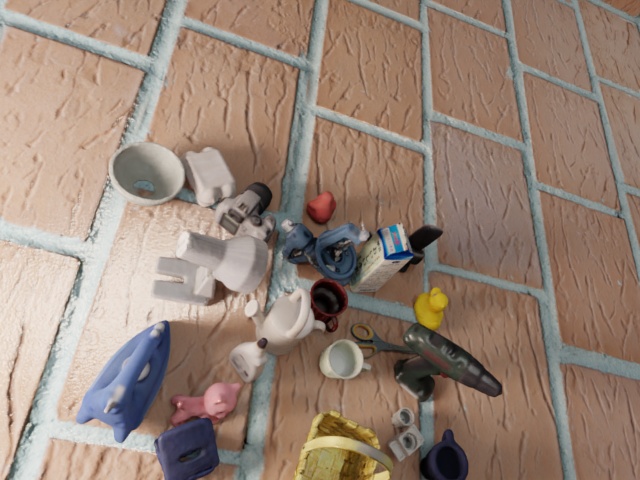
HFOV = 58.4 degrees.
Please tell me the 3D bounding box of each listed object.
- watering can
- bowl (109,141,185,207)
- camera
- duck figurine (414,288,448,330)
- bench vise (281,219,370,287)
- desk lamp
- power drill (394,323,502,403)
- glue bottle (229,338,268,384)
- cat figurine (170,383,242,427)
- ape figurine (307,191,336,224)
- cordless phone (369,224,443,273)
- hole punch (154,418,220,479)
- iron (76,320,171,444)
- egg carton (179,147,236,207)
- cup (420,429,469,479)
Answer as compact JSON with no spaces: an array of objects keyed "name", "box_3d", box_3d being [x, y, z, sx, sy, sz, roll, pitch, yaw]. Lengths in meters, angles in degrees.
[{"name":"watering can","box_3d":[-0.070,0.168,1.207,0.173,0.193,0.101,-6,65,-27]},{"name":"bowl","box_3d":[-0.397,-0.138,1.309,0.168,0.074,0.167,11,58,-18]},{"name":"camera","box_3d":[-0.156,-0.072,1.364,0.143,0.100,0.137,37,54,-1]},{"name":"duck figurine","box_3d":[0.288,0.169,1.438,0.078,0.086,0.104,11,58,-18]},{"name":"bench vise","box_3d":[0.010,0.015,1.317,0.208,0.219,0.121,18,56,-14]},{"name":"desk lamp","box_3d":[-0.230,0.057,1.187,0.204,0.213,0.118,10,58,-19]},{"name":"power drill","box_3d":[0.265,0.290,1.281,0.229,0.208,0.076,40,54,1]},{"name":"glue bottle","box_3d":[-0.134,0.232,1.155,0.037,0.173,0.078,-29,76,-34]},{"name":"cat figurine","box_3d":[-0.217,0.313,1.104,0.128,0.117,0.067,1,62,-24]},{"name":"ape figurine","box_3d":[0.010,-0.091,1.457,0.078,0.092,0.076,11,58,-19]},{"name":"cordless phone","box_3d":[0.213,-0.006,1.443,0.148,0.185,0.094,15,57,-16]},{"name":"hole punch","box_3d":[-0.242,0.394,1.063,0.109,0.091,0.101,-13,68,-30]},{"name":"iron","box_3d":[-0.343,0.235,1.077,0.119,0.141,0.258,28,54,-7]},{"name":"egg carton","box_3d":[-0.268,-0.153,1.379,0.107,0.069,0.150,-20,72,-32]},{"name":"cup","box_3d":[0.259,0.476,1.242,0.092,0.095,0.118,18,56,-14]}]
